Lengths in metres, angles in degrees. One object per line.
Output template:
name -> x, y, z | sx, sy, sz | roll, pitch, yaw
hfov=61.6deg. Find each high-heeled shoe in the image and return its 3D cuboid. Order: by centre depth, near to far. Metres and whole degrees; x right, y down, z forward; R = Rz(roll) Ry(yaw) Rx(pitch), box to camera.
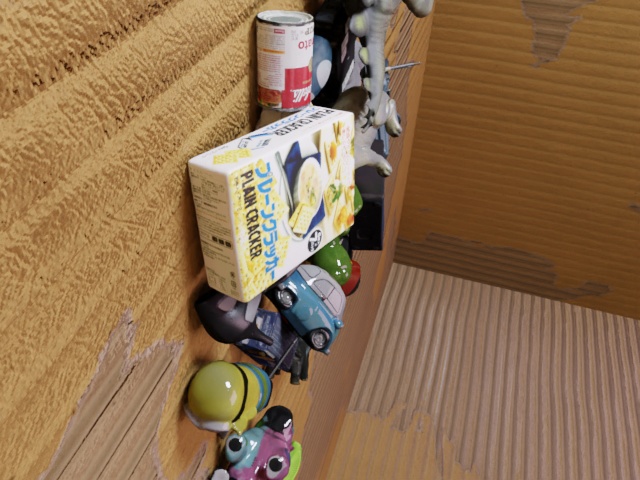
high-heeled shoe -> -0.098, 0.030, 0.719 | 0.145, 0.086, 0.249 | 43, 36, -42

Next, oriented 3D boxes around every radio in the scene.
radio -> 0.089, -0.078, 1.042 | 0.229, 0.073, 0.131 | 77, 15, -61

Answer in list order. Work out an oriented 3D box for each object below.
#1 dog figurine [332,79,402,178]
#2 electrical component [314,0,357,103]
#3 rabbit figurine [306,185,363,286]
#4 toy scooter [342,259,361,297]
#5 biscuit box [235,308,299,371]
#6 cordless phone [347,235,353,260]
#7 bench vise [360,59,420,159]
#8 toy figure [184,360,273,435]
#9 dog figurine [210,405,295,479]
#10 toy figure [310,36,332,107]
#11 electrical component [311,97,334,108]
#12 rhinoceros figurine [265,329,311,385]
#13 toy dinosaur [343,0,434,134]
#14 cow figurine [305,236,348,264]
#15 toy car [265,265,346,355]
dog figurine -> 0.019, -0.162, 0.812 | 0.190, 0.121, 0.172 | -12, 105, -42
electrical component -> 0.019, -0.306, 0.854 | 0.134, 0.058, 0.115 | 87, 18, -52
rabbit figurine -> -0.002, -0.003, 0.913 | 0.159, 0.121, 0.170 | 178, -100, -69
toy scooter -> -0.012, 0.085, 0.998 | 0.184, 0.075, 0.135 | -38, 142, 2
biscuit box -> -0.084, 0.165, 0.875 | 0.202, 0.059, 0.063 | 73, 31, -66
cordless phone -> 0.045, 0.013, 1.262 | 0.184, 0.089, 0.146 | -68, 165, -53
bench vise -> 0.130, -0.273, 1.199 | 0.223, 0.129, 0.240 | 124, -35, -69
toy figure -> -0.117, 0.201, 0.721 | 0.180, 0.082, 0.089 | 20, 68, -72
dog figurine -> -0.103, 0.382, 0.911 | 0.219, 0.109, 0.191 | 63, 47, -80
toy figure -> -0.025, -0.212, 0.761 | 0.064, 0.058, 0.154 | 24, 78, -38
electrical component -> 0.013, -0.228, 0.935 | 0.074, 0.048, 0.119 | 48, 58, -76
rhinoceros figurine -> -0.052, 0.219, 1.063 | 0.190, 0.073, 0.112 | 5, 93, -79
toy dinosaur -> 0.074, -0.382, 0.777 | 0.198, 0.105, 0.471 | -5, 88, -53
cow figurine -> 0.019, 0.051, 1.107 | 0.068, 0.098, 0.167 | -14, 125, -28
toy car -> -0.016, 0.093, 0.847 | 0.103, 0.109, 0.161 | -39, 113, -11
